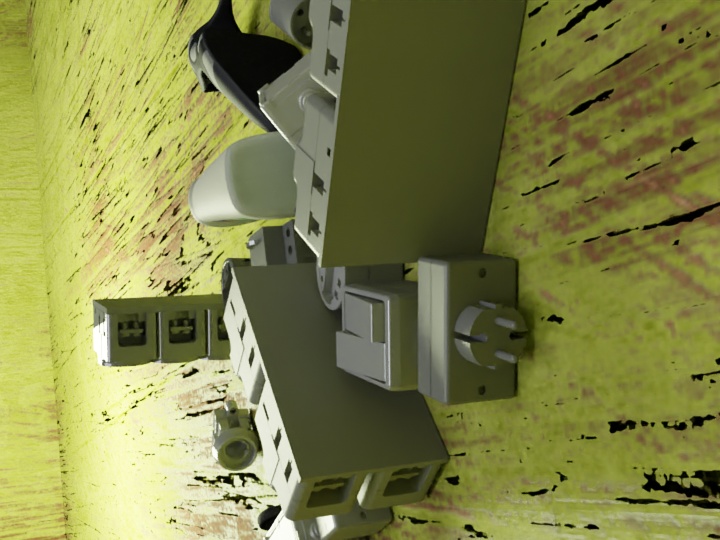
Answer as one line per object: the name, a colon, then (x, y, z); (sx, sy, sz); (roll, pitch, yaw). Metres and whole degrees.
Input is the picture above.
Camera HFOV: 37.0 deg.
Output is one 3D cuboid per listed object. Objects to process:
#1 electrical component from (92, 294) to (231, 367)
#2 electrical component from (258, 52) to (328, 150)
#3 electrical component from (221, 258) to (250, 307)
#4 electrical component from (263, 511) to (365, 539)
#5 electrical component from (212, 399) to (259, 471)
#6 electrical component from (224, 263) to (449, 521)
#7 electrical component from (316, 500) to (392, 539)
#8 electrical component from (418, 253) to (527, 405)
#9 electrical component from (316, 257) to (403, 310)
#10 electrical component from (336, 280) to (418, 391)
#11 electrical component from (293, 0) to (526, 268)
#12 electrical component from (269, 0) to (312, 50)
electrical component: (-0.195, 0.062, 1.116); (0.089, 0.150, 0.061); (-169, 78, -67)
electrical component: (-0.031, -0.118, 0.775); (0.061, 0.062, 0.096); (50, -175, -16)
electrical component: (-0.102, 0.015, 1.023); (0.055, 0.047, 0.055); (177, 90, -67)
electrical component: (-0.033, 0.223, 0.869); (0.096, 0.061, 0.061); (118, 142, -51)
electrical component: (-0.132, 0.177, 1.120); (0.055, 0.048, 0.066); (-125, 37, -64)
electrical component: (-0.025, 0.082, 0.773); (0.060, 0.105, 0.186); (109, 148, -43)
electrical component: (-0.004, 0.160, 0.809); (0.076, 0.047, 0.065); (124, 137, -55)
electrical component: (0.070, 0.036, 0.618); (0.076, 0.047, 0.083); (-165, 74, -66)
electrical component: (0.000, 0.000, 0.779); (0.055, 0.047, 0.055); (177, 90, -67)
electrical component: (0.026, 0.042, 0.705); (0.096, 0.061, 0.061); (-169, 77, -67)
electrical component: (0.025, -0.101, 0.629); (0.060, 0.105, 0.186); (-132, 44, -56)
electrical component: (-0.049, -0.210, 0.870); (0.081, 0.043, 0.043); (-130, 42, -55)
